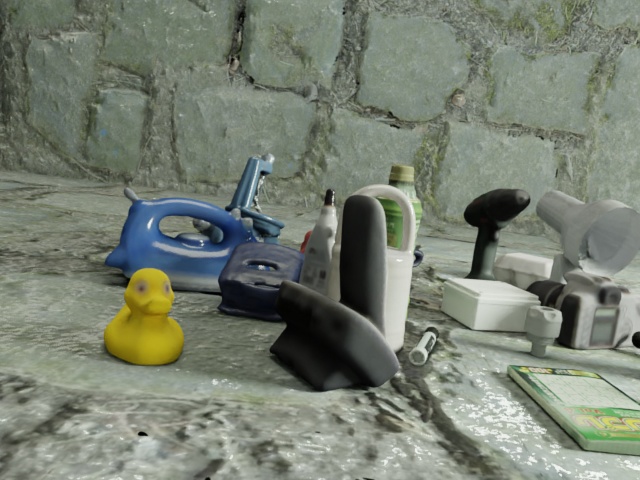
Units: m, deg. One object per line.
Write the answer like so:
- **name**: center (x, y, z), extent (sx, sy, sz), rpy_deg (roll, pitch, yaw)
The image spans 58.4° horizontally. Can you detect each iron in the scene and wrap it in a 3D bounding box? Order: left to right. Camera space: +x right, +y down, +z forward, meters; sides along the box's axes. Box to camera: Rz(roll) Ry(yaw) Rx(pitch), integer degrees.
- **iron**: center (-0.189, 0.001, 0.888), extent (0.259, 0.141, 0.118), rpy_deg (5, 8, -13)

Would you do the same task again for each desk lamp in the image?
- **desk lamp**: center (0.415, 0.028, 0.955), extent (0.118, 0.213, 0.202), rpy_deg (4, 8, -19)

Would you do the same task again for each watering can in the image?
- **watering can**: center (0.058, 0.029, 0.692), extent (0.101, 0.194, 0.172), rpy_deg (3, 8, -25)

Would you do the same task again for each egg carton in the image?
- **egg carton**: center (0.449, 0.071, 1.220), extent (0.149, 0.069, 0.108), rpy_deg (13, 10, 40)

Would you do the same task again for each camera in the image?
- **camera**: center (0.386, 0.095, 0.853), extent (0.143, 0.101, 0.136), rpy_deg (3, 8, -26)

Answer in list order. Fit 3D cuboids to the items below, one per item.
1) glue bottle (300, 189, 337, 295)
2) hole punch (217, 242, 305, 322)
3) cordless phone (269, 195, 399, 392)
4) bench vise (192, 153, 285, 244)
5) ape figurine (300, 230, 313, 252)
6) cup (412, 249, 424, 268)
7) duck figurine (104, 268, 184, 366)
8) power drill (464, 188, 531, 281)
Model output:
- **glue bottle**: center (0.009, 0.003, 0.927), extent (0.037, 0.173, 0.077), rpy_deg (0, 10, -44)
- **hole punch**: center (-0.077, 0.054, 0.779), extent (0.108, 0.091, 0.101), rpy_deg (7, 7, 5)
- **cordless phone**: center (0.018, 0.043, 0.577), extent (0.094, 0.185, 0.147), rpy_deg (1, 9, -36)
- **bench vise**: center (-0.138, -0.058, 1.084), extent (0.121, 0.220, 0.208), rpy_deg (9, 8, 20)
- **ape figurine**: center (-0.013, 0.028, 1.039), extent (0.078, 0.092, 0.076), rpy_deg (5, 7, -10)
- **cup**: center (0.112, 0.055, 0.935), extent (0.118, 0.095, 0.091), rpy_deg (4, 8, -24)
- **duck figurine**: center (-0.176, 0.070, 0.581), extent (0.078, 0.086, 0.104), rpy_deg (2, 9, -32)
- **power drill**: center (0.338, 0.000, 1.124), extent (0.075, 0.208, 0.229), rpy_deg (6, 7, -7)
